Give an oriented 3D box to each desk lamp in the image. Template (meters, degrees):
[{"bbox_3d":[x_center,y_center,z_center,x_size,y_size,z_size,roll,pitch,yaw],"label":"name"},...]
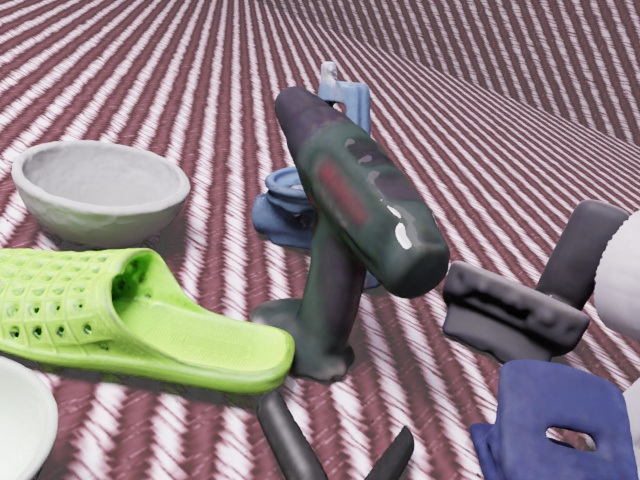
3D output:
[{"bbox_3d":[0.310,0.101,0.465,0.118,0.213,0.202,1,30,-27],"label":"desk lamp"}]

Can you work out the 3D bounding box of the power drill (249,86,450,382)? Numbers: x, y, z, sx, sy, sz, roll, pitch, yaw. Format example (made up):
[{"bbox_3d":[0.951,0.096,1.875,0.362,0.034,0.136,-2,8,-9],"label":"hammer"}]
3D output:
[{"bbox_3d":[0.004,0.002,0.489,0.076,0.208,0.228,-5,34,-36],"label":"power drill"}]

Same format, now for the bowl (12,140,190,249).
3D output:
[{"bbox_3d":[-0.222,-0.038,0.587,0.167,0.075,0.167,13,27,-6],"label":"bowl"}]

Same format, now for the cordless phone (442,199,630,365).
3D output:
[{"bbox_3d":[0.212,0.029,0.579,0.147,0.185,0.094,23,27,13],"label":"cordless phone"}]

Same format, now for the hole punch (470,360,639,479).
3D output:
[{"bbox_3d":[0.179,0.155,0.425,0.109,0.091,0.101,14,27,-5],"label":"hole punch"}]

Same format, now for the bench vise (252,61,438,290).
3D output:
[{"bbox_3d":[0.038,-0.071,0.634,0.207,0.220,0.121,16,27,0],"label":"bench vise"}]
